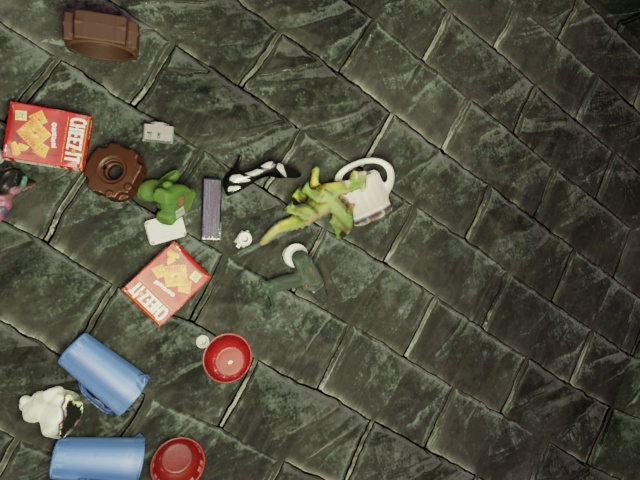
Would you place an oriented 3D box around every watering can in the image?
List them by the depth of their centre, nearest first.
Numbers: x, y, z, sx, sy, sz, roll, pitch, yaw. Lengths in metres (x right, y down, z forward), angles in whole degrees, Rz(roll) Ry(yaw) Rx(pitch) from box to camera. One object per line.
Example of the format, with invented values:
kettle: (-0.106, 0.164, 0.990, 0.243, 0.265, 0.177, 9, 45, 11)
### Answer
watering can: (0.112, -0.148, 1.802, 0.348, 0.223, 0.104, -25, 8, -5)

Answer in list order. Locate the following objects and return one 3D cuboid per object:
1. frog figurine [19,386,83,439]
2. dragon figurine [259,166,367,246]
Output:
frog figurine: (-0.765, 0.487, 1.461, 0.159, 0.137, 0.123, 1, 5, 16)
dragon figurine: (0.005, -0.087, 1.720, 0.241, 0.407, 0.124, 35, 12, -14)
